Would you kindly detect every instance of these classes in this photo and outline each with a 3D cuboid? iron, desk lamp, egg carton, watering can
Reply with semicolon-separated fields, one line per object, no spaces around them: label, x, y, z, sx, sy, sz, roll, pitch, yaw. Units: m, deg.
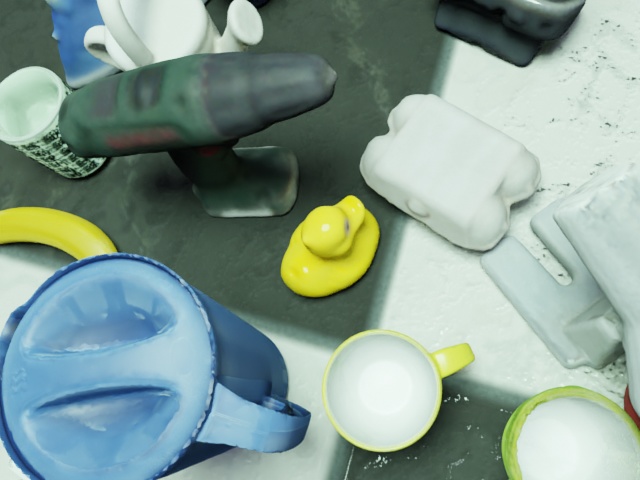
iron;-0.213;-0.289;0.605;0.118;0.141;0.258;37;84;18
desk lamp;0.215;0.043;0.396;0.118;0.214;0.203;-37;71;-1
egg carton;0.115;-0.063;0.520;0.150;0.069;0.107;34;83;17
watering can;-0.141;-0.194;0.537;0.172;0.194;0.101;-20;72;5

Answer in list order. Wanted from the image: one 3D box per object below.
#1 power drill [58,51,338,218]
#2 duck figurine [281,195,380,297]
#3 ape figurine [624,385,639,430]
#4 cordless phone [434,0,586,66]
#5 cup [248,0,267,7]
power drill;-0.085;-0.086;0.490;0.229;0.209;0.075;-2;74;10
duck figurine;0.005;0.002;0.513;0.104;0.086;0.077;-43;72;-3
ape figurine;0.270;0.133;0.425;0.077;0.092;0.076;35;83;17
cordless phone;0.168;-0.254;0.503;0.147;0.185;0.094;27;81;16
cup;-0.075;-0.305;0.609;0.118;0.095;0.091;-45;72;-4
